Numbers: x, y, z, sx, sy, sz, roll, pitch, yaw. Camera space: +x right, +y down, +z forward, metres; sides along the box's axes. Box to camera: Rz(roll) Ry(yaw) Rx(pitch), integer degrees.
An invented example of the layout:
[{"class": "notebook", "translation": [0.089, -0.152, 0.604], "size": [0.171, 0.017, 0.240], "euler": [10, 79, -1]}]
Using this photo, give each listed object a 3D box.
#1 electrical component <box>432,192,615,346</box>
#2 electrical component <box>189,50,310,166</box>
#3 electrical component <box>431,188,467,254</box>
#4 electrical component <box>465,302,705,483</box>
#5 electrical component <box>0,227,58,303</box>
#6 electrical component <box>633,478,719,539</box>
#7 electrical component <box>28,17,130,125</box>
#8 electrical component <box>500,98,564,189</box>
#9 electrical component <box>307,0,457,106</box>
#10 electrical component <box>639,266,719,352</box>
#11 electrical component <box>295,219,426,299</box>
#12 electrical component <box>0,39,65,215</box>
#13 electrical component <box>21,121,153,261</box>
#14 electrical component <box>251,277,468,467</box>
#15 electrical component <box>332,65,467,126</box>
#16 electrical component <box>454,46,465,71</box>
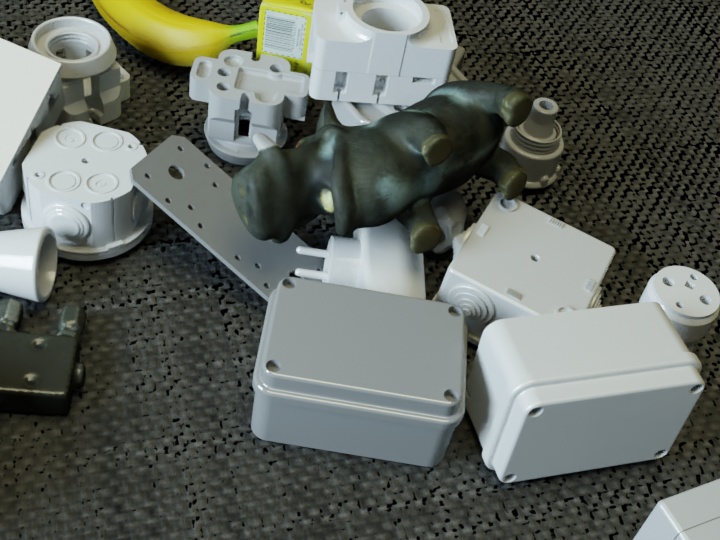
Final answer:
[{"class": "electrical component", "translation": [0.101, 0.007, 0.662], "size": [0.100, 0.048, 0.099], "euler": [28, 49, 10]}, {"class": "electrical component", "translation": [-0.076, -0.109, 0.732], "size": [0.078, 0.057, 0.058], "euler": [9, 47, -3]}, {"class": "electrical component", "translation": [0.054, -0.039, 0.710], "size": [0.035, 0.035, 0.061], "euler": [17, 37, 4]}, {"class": "electrical component", "translation": [0.122, 0.068, 0.595], "size": [0.113, 0.078, 0.057], "euler": [-6, 46, -16]}, {"class": "electrical component", "translation": [-0.213, -0.006, 0.622], "size": [0.065, 0.044, 0.044], "euler": [5, 47, 0]}, {"class": "electrical component", "translation": [0.192, 0.152, 0.551], "size": [0.066, 0.047, 0.076], "euler": [-13, 52, -22]}, {"class": "electrical component", "translation": [-0.195, -0.134, 0.731], "size": [0.078, 0.057, 0.058], "euler": [-30, 59, -32]}, {"class": "electrical component", "translation": [0.122, -0.091, 0.751], "size": [0.048, 0.062, 0.048], "euler": [6, 47, -6]}, {"class": "electrical component", "translation": [0.014, -0.146, 0.701], "size": [0.089, 0.055, 0.050], "euler": [2, 48, -9]}, {"class": "electrical component", "translation": [0.190, 0.031, 0.657], "size": [0.045, 0.055, 0.045], "euler": [6, 47, -6]}, {"class": "electrical component", "translation": [0.000, 0.000, 0.653], "size": [0.079, 0.043, 0.077], "euler": [8, 45, -9]}, {"class": "electrical component", "translation": [-0.270, -0.107, 0.661], "size": [0.150, 0.061, 0.089], "euler": [22, 71, -5]}, {"class": "electrical component", "translation": [-0.168, -0.049, 0.662], "size": [0.080, 0.051, 0.080], "euler": [6, 47, -6]}, {"class": "electrical component", "translation": [0.000, 0.055, 0.596], "size": [0.113, 0.057, 0.078], "euler": [10, 47, -2]}, {"class": "electrical component", "translation": [0.027, -0.102, 0.744], "size": [0.095, 0.059, 0.053], "euler": [-19, 54, -26]}, {"class": "electrical component", "translation": [0.041, -0.161, 0.790], "size": [0.066, 0.076, 0.047], "euler": [21, 48, 9]}]
